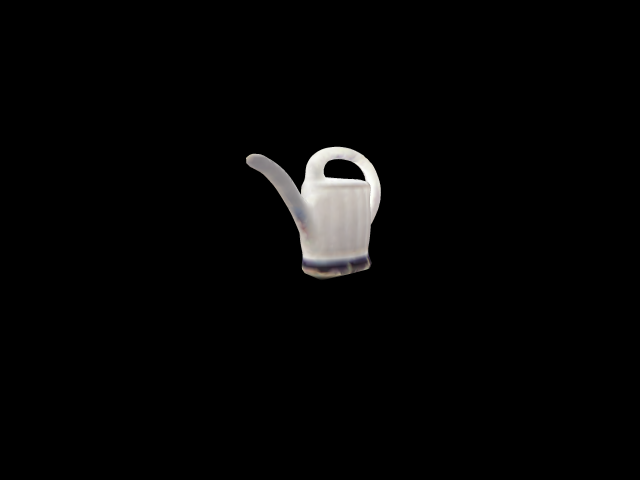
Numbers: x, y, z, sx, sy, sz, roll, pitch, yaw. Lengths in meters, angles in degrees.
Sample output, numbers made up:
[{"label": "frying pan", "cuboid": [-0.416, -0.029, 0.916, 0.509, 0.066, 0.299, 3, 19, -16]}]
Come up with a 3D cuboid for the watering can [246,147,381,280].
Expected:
[{"label": "watering can", "cuboid": [0.003, -0.043, 0.850, 0.104, 0.223, 0.349, 3, 7, 37]}]
